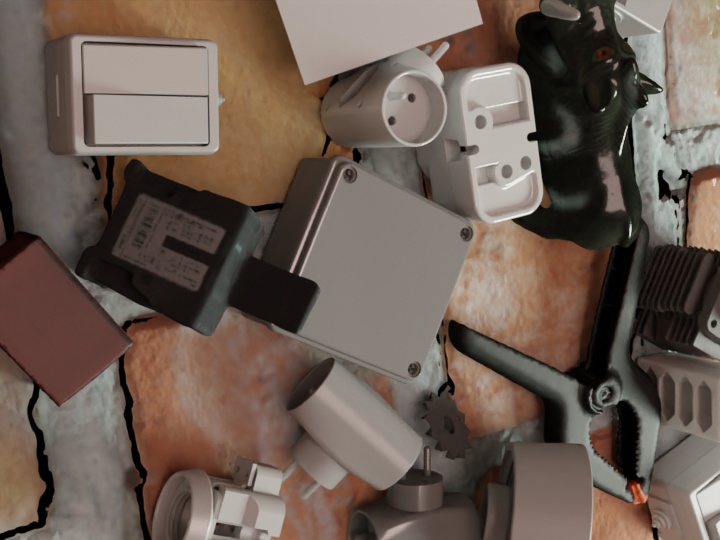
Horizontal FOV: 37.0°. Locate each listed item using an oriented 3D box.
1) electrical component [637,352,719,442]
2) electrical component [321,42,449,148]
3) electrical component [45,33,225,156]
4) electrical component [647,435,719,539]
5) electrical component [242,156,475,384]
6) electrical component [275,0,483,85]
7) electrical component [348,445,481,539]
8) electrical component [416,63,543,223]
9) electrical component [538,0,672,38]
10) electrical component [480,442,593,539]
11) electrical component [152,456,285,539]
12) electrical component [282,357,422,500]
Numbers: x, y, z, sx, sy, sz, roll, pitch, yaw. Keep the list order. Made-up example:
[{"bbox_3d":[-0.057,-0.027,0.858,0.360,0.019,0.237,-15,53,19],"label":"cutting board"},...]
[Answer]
[{"bbox_3d":[0.261,0.089,0.794,0.076,0.083,0.047,-6,99,-28],"label":"electrical component"},{"bbox_3d":[0.024,-0.108,0.645,0.043,0.077,0.079,47,73,-24],"label":"electrical component"},{"bbox_3d":[-0.115,-0.093,0.579,0.096,0.061,0.061,-4,98,-28],"label":"electrical component"},{"bbox_3d":[0.263,0.171,0.817,0.096,0.061,0.061,-30,109,-23],"label":"electrical component"},{"bbox_3d":[0.000,0.000,0.656,0.109,0.056,0.108,24,84,-29],"label":"electrical component"},{"bbox_3d":[-0.013,-0.212,0.595,0.105,0.060,0.186,-19,111,0],"label":"electrical component"},{"bbox_3d":[0.035,0.154,0.699,0.077,0.044,0.079,-3,97,-28],"label":"electrical component"},{"bbox_3d":[0.074,-0.081,0.685,0.054,0.059,0.095,-15,103,-27],"label":"electrical component"},{"bbox_3d":[0.173,-0.213,0.730,0.100,0.048,0.099,20,86,-29],"label":"electrical component"},{"bbox_3d":[0.112,0.165,0.709,0.060,0.108,0.108,7,93,1],"label":"electrical component"},{"bbox_3d":[-0.084,0.147,0.626,0.057,0.058,0.078,19,83,-30],"label":"electrical component"},{"bbox_3d":[-0.016,0.108,0.664,0.077,0.043,0.079,43,94,-13],"label":"electrical component"}]
